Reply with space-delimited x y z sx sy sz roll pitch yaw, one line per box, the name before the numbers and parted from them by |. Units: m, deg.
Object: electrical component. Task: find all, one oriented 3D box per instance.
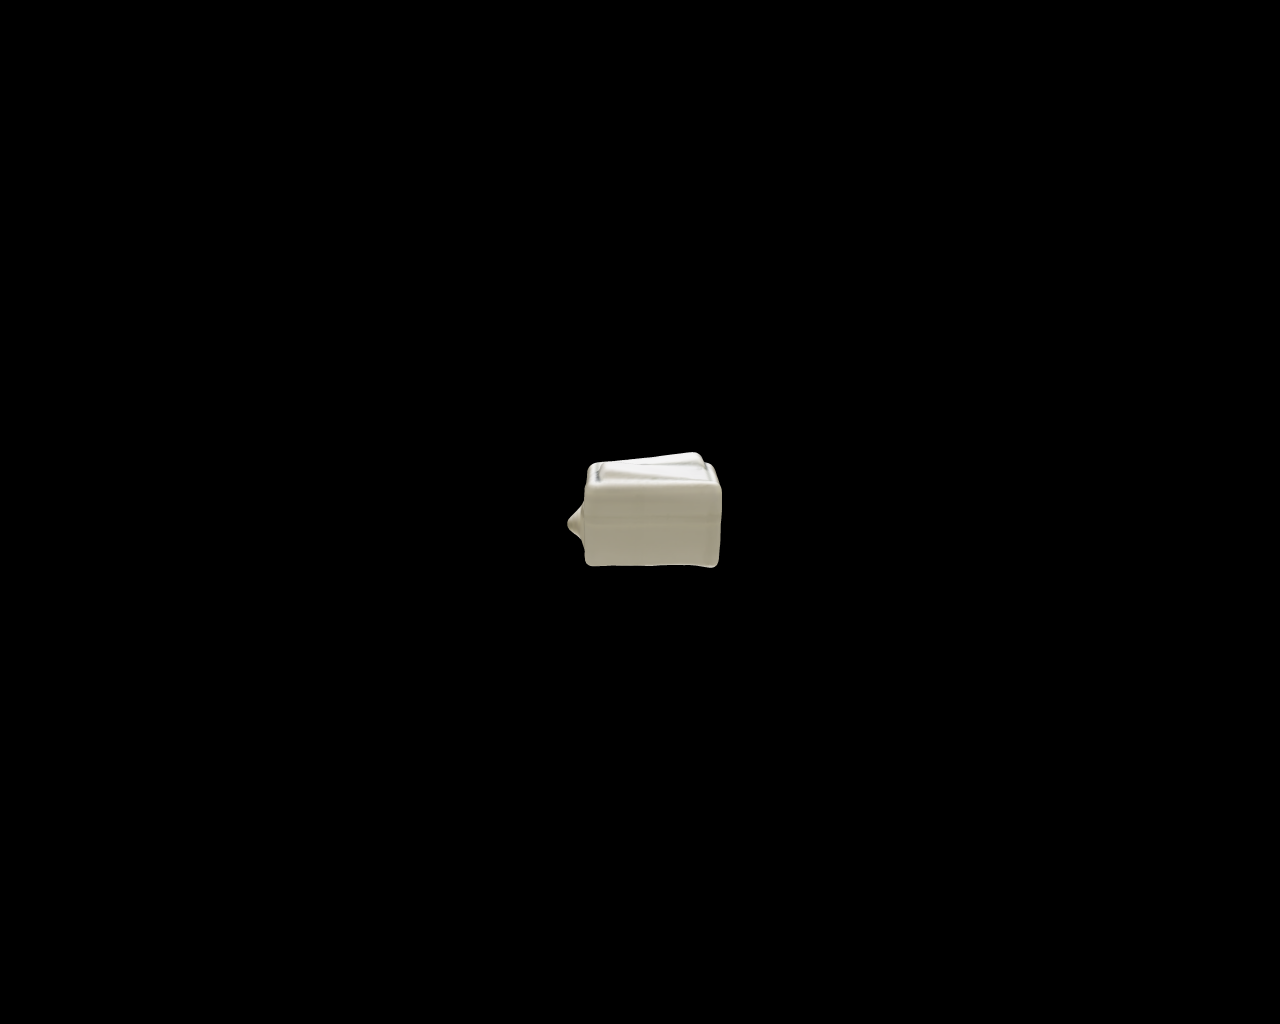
electrical component | 0.001 -0.003 0.650 0.096 0.061 0.062 0 16 0
